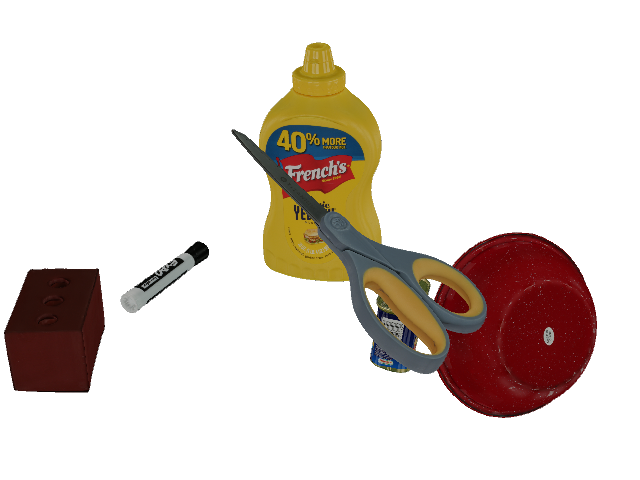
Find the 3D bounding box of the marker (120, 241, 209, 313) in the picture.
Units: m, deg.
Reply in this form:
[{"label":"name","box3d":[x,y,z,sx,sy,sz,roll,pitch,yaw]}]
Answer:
[{"label":"marker","box3d":[-0.140,0.032,0.984,0.020,0.020,0.120,0,24,31]}]

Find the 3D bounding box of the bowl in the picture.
[{"label":"bowl","box3d":[0.175,0.076,0.895,0.161,0.162,0.055,0,5,-22]}]

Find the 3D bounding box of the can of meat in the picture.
[{"label":"can of meat","box3d":[0.095,0.099,1.285,0.057,0.084,0.102,11,25,7]}]

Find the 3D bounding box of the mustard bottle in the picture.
[{"label":"mustard bottle","box3d":[0.000,-0.062,0.848,0.096,0.192,0.058,6,29,13]}]

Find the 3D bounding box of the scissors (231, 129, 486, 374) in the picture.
[{"label":"scissors","box3d":[0.028,-0.003,0.650,0.096,0.202,0.016,-7,-40,-35]}]

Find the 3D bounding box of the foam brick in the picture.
[{"label":"foam brick","box3d":[-0.183,0.062,0.742,0.053,0.051,0.078,0,32,-2]}]
